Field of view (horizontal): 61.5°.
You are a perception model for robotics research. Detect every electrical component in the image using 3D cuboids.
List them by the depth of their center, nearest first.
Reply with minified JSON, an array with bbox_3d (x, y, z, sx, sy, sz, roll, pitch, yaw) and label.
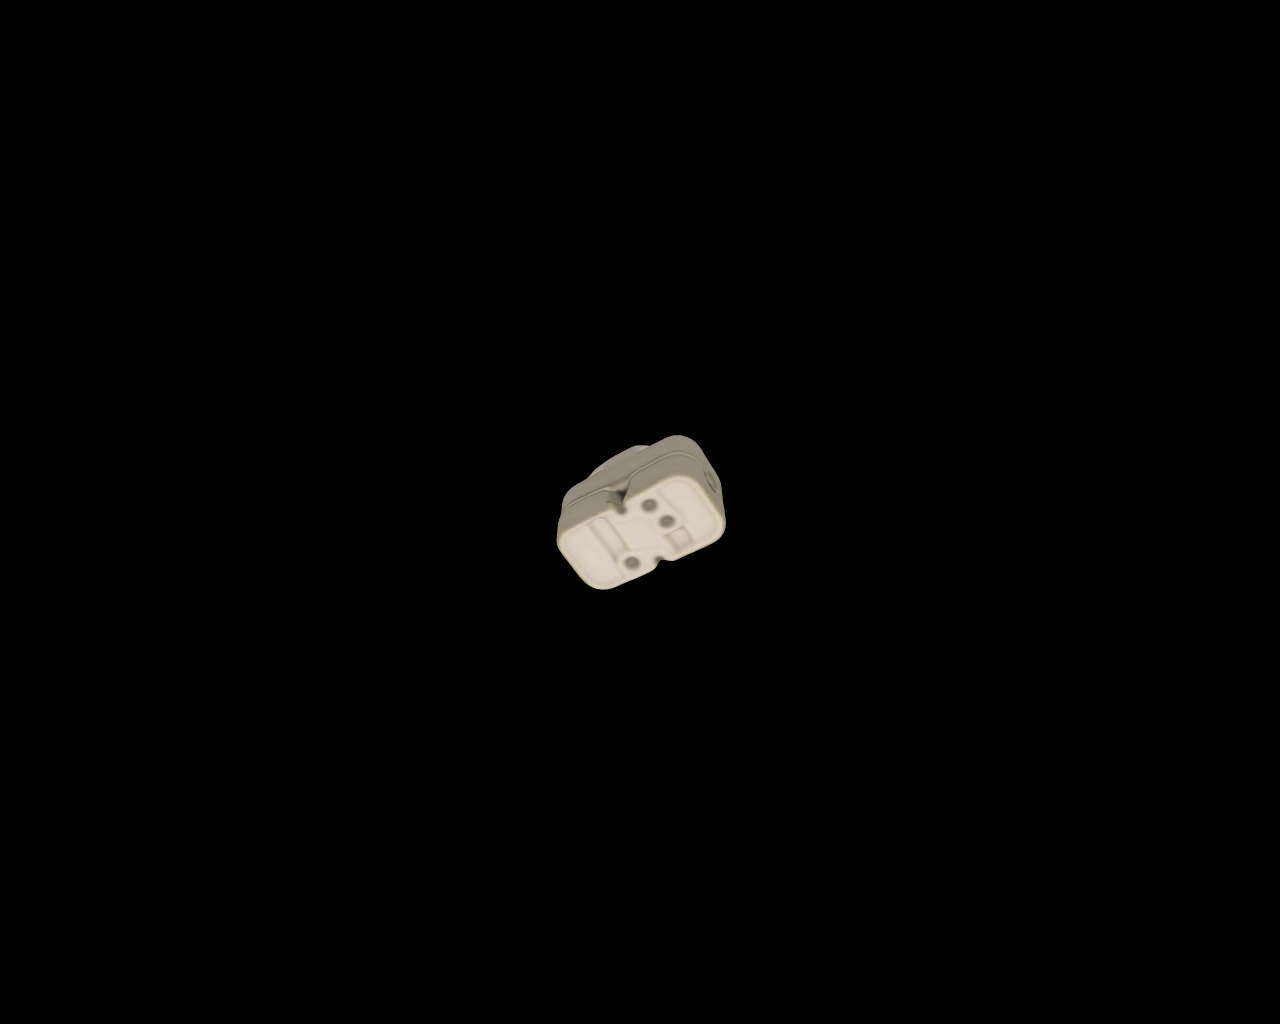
[{"bbox_3d":[0.001,-0.003,0.650,0.095,0.053,0.059,-26,30,17],"label":"electrical component"}]
